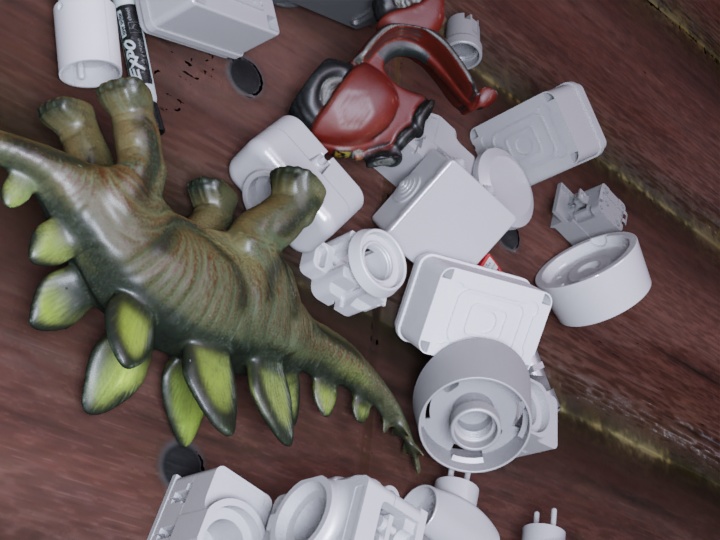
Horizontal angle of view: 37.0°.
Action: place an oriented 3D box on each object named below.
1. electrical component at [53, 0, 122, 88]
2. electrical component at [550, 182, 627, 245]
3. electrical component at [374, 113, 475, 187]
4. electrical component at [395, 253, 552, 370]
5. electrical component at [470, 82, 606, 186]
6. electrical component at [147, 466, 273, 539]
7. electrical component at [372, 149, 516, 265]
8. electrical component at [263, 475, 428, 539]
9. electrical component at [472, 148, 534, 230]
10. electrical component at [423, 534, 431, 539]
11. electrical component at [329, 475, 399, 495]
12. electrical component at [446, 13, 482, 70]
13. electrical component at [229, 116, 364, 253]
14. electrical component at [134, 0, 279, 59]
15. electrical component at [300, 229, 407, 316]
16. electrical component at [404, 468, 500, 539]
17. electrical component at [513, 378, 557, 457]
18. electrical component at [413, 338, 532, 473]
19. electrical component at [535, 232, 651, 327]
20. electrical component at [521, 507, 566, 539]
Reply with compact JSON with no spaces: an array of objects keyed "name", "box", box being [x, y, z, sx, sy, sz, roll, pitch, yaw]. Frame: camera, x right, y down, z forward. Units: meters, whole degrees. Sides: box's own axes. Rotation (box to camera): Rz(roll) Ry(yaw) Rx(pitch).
[{"name":"electrical component","box":[-0.194,-0.175,0.760,0.043,0.043,0.081,6,69,-44]},{"name":"electrical component","box":[0.242,-0.057,1.135,0.081,0.064,0.042,40,49,-27]},{"name":"electrical component","box":[0.056,-0.104,0.977,0.089,0.050,0.055,38,50,-29]},{"name":"electrical component","box":[0.094,0.036,0.911,0.113,0.057,0.078,14,98,-24]},{"name":"electrical component","box":[0.176,-0.129,1.063,0.057,0.113,0.078,-24,91,-45]},{"name":"electrical component","box":[-0.093,0.230,0.672,0.105,0.060,0.186,40,49,-27]},{"name":"electrical component","box":[0.071,-0.045,0.935,0.100,0.099,0.048,38,7,-28]},{"name":"electrical component","box":[-0.026,0.204,0.637,0.062,0.089,0.150,38,49,-28]},{"name":"electrical component","box":[0.125,-0.072,1.032,0.080,0.051,0.080,20,59,-38]},{"name":"electrical component","box":[0.028,0.227,0.808,0.055,0.045,0.045,-32,96,-47]},{"name":"electrical component","box":[0.002,0.172,0.791,0.048,0.062,0.048,20,59,-39]},{"name":"electrical component","box":[0.104,-0.232,1.090,0.040,0.040,0.046,32,46,-32]},{"name":"electrical component","box":[-0.052,-0.064,0.838,0.095,0.054,0.059,48,44,-4]},{"name":"electrical component","box":[-0.123,-0.230,0.830,0.109,0.056,0.108,4,70,-58]},{"name":"electrical component","box":[0.000,0.000,0.869,0.078,0.057,0.058,33,52,-32]},{"name":"electrical component","box":[0.075,0.193,0.869,0.077,0.044,0.079,37,50,-28]},{"name":"electrical component","box":[0.131,0.126,0.947,0.089,0.056,0.050,27,55,-35]},{"name":"electrical component","box":[0.092,0.111,0.870,0.099,0.099,0.064,49,17,-18]},{"name":"electrical component","box":[0.236,0.015,1.068,0.108,0.108,0.060,-44,112,-46]},{"name":"electrical component","box":[0.153,0.239,0.905,0.043,0.077,0.079,34,51,-31]}]
